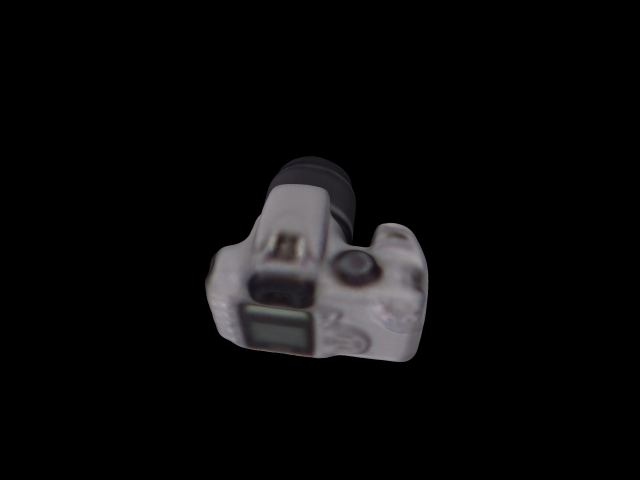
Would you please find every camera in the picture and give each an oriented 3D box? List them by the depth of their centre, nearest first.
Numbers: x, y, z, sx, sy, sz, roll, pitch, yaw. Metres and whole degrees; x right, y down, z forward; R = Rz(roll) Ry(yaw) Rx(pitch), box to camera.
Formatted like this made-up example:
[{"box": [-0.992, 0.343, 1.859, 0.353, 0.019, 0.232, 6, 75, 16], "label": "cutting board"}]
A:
[{"box": [0.004, 0.001, 0.400, 0.143, 0.101, 0.137, 5, 51, 5], "label": "camera"}]
